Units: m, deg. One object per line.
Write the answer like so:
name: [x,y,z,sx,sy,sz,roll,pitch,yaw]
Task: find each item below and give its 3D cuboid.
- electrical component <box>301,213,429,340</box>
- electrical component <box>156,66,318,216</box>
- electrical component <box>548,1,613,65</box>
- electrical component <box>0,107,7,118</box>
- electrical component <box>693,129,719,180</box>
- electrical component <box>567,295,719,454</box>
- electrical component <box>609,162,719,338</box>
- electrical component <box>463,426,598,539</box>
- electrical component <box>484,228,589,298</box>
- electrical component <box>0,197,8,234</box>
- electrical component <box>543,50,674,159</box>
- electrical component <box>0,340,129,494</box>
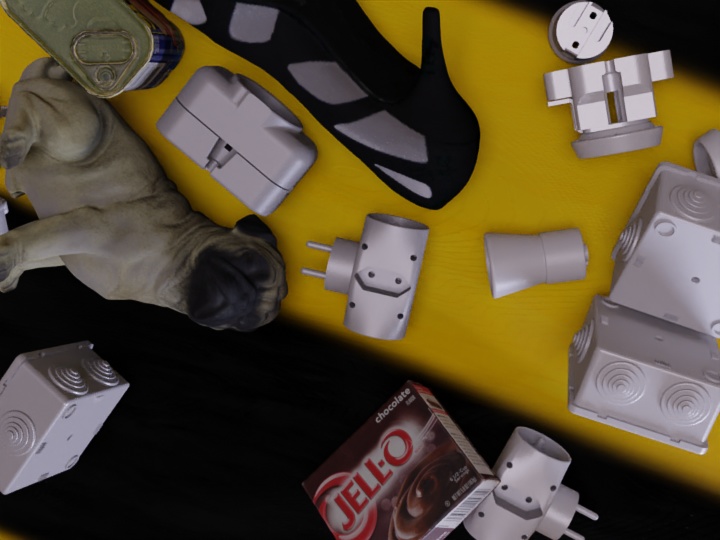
electrical component: [0.000,0.000,0.725,0.079,0.043,0.077,13,102,5]
electrical component: [-0.078,-0.089,0.713,0.095,0.053,0.059,40,103,-1]
electrical component: [0.140,-0.150,0.679,0.040,0.046,0.040,1,100,7]
electrical component: [-0.279,-0.096,0.744,0.081,0.042,0.063,1,102,8]
electrical component: [0.246,-0.071,0.681,0.055,0.048,0.066,-18,98,2]
electrical component: [0.183,0.063,0.687,0.100,0.099,0.048,18,115,4]
electrical component: [0.212,-0.009,0.674,0.100,0.048,0.099,19,137,3]
electrical component: [0.124,0.160,0.739,0.079,0.043,0.077,28,102,2]
electrical component: [0.117,-0.007,0.711,0.065,0.044,0.044,-8,99,4]
electrical component: [-0.268,-0.020,0.756,0.048,0.048,0.062,-4,107,8]
electrical component: [0.159,-0.103,0.680,0.078,0.058,0.057,-9,96,9]
electrical component: [-0.217,0.101,0.744,0.048,0.100,0.099,39,103,12]
